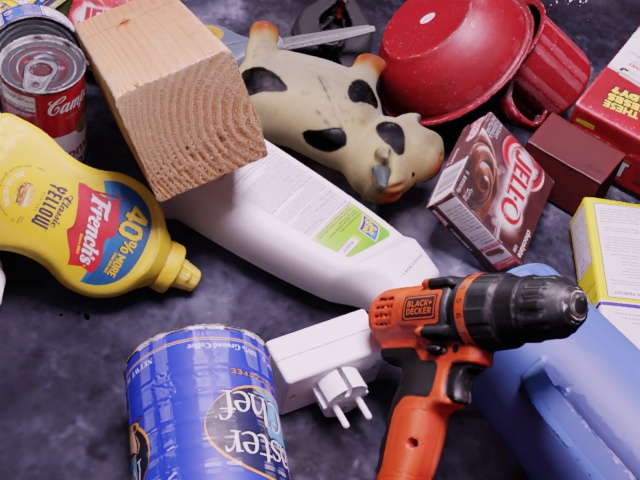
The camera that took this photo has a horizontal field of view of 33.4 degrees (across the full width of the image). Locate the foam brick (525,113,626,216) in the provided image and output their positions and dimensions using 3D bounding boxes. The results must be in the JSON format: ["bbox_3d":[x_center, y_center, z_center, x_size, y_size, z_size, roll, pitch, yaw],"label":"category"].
[{"bbox_3d":[0.223,-0.066,0.960,0.078,0.051,0.052,34,53,17],"label":"foam brick"}]

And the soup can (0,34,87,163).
[{"bbox_3d":[-0.225,-0.107,0.871,0.068,0.102,0.068,5,50,-7],"label":"soup can"}]

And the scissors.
[{"bbox_3d":[-0.058,-0.190,1.001,0.201,0.016,0.096,-21,48,-8],"label":"scissors"}]

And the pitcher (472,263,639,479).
[{"bbox_3d":[0.190,0.129,0.734,0.144,0.149,0.243,-21,54,-26],"label":"pitcher"}]

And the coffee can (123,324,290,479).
[{"bbox_3d":[-0.073,0.141,0.695,0.102,0.103,0.140,-2,51,-13],"label":"coffee can"}]

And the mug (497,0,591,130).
[{"bbox_3d":[0.195,-0.154,0.993,0.081,0.093,0.117,35,53,-28],"label":"mug"}]

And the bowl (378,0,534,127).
[{"bbox_3d":[0.110,-0.183,0.972,0.162,0.055,0.162,-24,43,24],"label":"bowl"}]

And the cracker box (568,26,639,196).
[{"bbox_3d":[0.348,-0.123,1.022,0.164,0.072,0.213,31,53,16],"label":"cracker box"}]

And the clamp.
[{"bbox_3d":[0.016,-0.173,1.019,0.120,0.039,0.171,24,56,1],"label":"clamp"}]

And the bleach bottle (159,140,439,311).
[{"bbox_3d":[-0.006,0.001,0.853,0.251,0.068,0.102,34,52,14],"label":"bleach bottle"}]

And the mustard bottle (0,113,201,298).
[{"bbox_3d":[-0.176,-0.010,0.803,0.191,0.058,0.096,29,83,-21],"label":"mustard bottle"}]

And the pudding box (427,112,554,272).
[{"bbox_3d":[0.146,-0.040,0.908,0.090,0.039,0.113,44,51,-16],"label":"pudding box"}]

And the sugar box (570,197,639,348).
[{"bbox_3d":[0.263,0.049,0.877,0.093,0.048,0.176,8,53,-5],"label":"sugar box"}]

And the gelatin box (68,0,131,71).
[{"bbox_3d":[-0.186,-0.186,0.969,0.089,0.030,0.073,16,88,2],"label":"gelatin box"}]

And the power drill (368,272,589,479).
[{"bbox_3d":[0.089,0.113,0.689,0.057,0.185,0.187,21,72,-30],"label":"power drill"}]

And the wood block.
[{"bbox_3d":[-0.123,-0.122,0.839,0.090,0.090,0.206,-25,31,-8],"label":"wood block"}]

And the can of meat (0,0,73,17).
[{"bbox_3d":[-0.279,-0.211,0.979,0.084,0.057,0.102,30,52,12],"label":"can of meat"}]

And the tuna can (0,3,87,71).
[{"bbox_3d":[-0.247,-0.159,0.920,0.086,0.086,0.034,-8,36,-18],"label":"tuna can"}]
